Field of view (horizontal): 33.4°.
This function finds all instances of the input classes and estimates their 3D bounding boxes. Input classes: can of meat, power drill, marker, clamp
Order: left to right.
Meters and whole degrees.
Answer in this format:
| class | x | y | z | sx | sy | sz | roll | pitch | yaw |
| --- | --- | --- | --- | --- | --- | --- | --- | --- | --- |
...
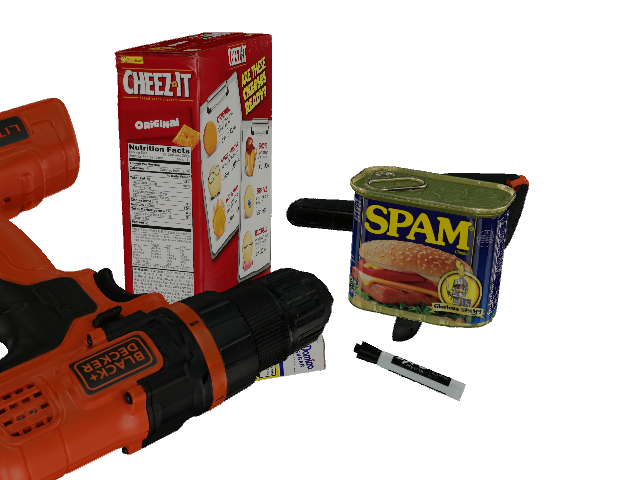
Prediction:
| class | x | y | z | sx | sy | sz | roll | pitch | yaw |
| --- | --- | --- | --- | --- | --- | --- | --- | --- | --- |
| power drill | -0.111 | 0.013 | 0.512 | 0.184 | 0.057 | 0.188 | -23 | 56 | -31 |
| marker | 0.091 | 0.134 | 1.109 | 0.121 | 0.020 | 0.020 | 22 | 4 | 11 |
| can of meat | 0.068 | 0.004 | 0.686 | 0.102 | 0.084 | 0.057 | 11 | 22 | 20 |
| clamp | 0.098 | -0.002 | 0.897 | 0.209 | 0.036 | 0.165 | -17 | 51 | -21 |

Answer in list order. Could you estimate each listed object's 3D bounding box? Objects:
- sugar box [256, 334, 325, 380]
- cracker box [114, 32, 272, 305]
| class | x | y | z | sx | sy | sz | roll | pitch | yaw |
| --- | --- | --- | --- | --- | --- | --- | --- | --- | --- |
| sugar box | -0.090 | 0.093 | 1.009 | 0.176 | 0.048 | 0.093 | -11 | 36 | -8 |
| cracker box | -0.092 | -0.045 | 0.816 | 0.072 | 0.214 | 0.164 | 4 | 16 | 14 |
